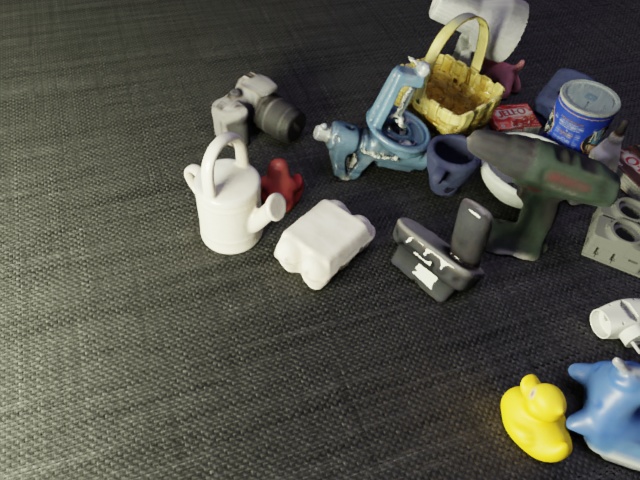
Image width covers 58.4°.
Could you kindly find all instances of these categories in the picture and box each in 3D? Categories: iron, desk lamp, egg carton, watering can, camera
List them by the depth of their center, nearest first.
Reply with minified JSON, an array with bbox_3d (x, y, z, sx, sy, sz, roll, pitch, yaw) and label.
[{"bbox_3d":[0.444,0.212,0.694,0.258,0.141,0.119,15,51,8],"label":"iron"},{"bbox_3d":[-0.130,-0.074,0.855,0.172,0.194,0.101,10,50,4],"label":"watering can"},{"bbox_3d":[0.008,0.003,0.882,0.107,0.069,0.150,34,56,22],"label":"egg carton"},{"bbox_3d":[-0.105,-0.235,1.052,0.136,0.101,0.143,32,55,21],"label":"camera"},{"bbox_3d":[0.282,-0.386,1.134,0.203,0.213,0.118,5,50,0],"label":"desk lamp"}]

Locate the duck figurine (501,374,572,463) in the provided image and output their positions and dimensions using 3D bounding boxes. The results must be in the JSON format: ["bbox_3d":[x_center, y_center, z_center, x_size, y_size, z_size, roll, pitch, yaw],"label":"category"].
[{"bbox_3d":[0.279,0.217,0.713,0.078,0.086,0.104,-16,53,-17],"label":"duck figurine"}]

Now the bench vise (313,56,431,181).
[{"bbox_3d":[0.102,-0.193,0.954,0.208,0.220,0.121,-17,53,-17],"label":"bench vise"}]

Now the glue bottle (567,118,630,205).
[{"bbox_3d":[0.474,-0.133,0.963,0.078,0.173,0.037,-19,54,-19],"label":"glue bottle"}]

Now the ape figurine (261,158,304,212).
[{"bbox_3d":[-0.066,-0.097,0.945,0.078,0.092,0.076,7,50,1],"label":"ape figurine"}]

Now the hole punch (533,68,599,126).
[{"bbox_3d":[0.491,-0.273,1.134,0.108,0.091,0.101,36,56,23],"label":"hole punch"}]

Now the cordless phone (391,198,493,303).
[{"bbox_3d":[0.181,-0.012,0.832,0.147,0.185,0.094,37,57,24],"label":"cordless phone"}]

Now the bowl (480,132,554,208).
[{"bbox_3d":[0.353,-0.109,0.998,0.167,0.075,0.167,2,50,-2],"label":"bowl"}]

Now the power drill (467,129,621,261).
[{"bbox_3d":[0.316,-0.066,0.872,0.229,0.208,0.075,9,50,4],"label":"power drill"}]

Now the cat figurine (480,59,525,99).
[{"bbox_3d":[0.369,-0.377,1.195,0.067,0.118,0.127,-35,60,-28],"label":"cat figurine"}]

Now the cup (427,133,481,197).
[{"bbox_3d":[0.216,-0.112,0.977,0.091,0.095,0.118,27,53,18],"label":"cup"}]
